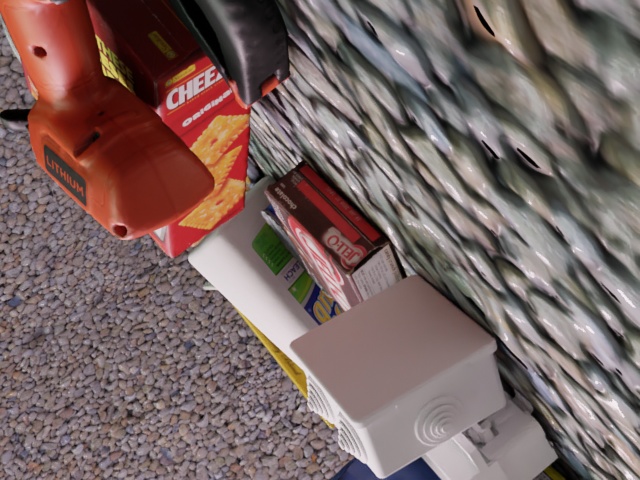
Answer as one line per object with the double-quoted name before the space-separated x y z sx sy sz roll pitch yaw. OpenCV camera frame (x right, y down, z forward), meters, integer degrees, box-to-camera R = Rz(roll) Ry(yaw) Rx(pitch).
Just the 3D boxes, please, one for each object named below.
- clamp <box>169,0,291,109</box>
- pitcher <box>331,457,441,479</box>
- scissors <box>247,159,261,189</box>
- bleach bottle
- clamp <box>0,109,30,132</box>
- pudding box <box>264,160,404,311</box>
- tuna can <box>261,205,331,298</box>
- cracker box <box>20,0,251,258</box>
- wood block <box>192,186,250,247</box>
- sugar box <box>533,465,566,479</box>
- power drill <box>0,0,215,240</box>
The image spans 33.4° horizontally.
"clamp" -0.051 -0.121 0.422 0.171 0.039 0.120 56 176 -33
"pitcher" 0.093 0.244 0.699 0.243 0.145 0.149 39 -144 14
"scissors" -0.062 -0.050 1.019 0.096 0.016 0.202 53 174 -6
"bleach bottle" 0.010 0.068 0.895 0.251 0.102 0.068 45 134 -7
"clamp" -0.205 -0.124 1.083 0.209 0.165 0.036 44 -168 -40
"pudding box" 0.016 0.012 0.694 0.090 0.039 0.113 47 173 33
"tuna can" -0.005 0.001 0.814 0.086 0.033 0.086 50 174 7
"cracker box" -0.112 -0.105 0.620 0.164 0.072 0.214 49 160 15
"wood block" -0.156 -0.103 1.035 0.090 0.091 0.206 46 172 49
"sugar box" 0.133 0.163 0.699 0.093 0.048 0.176 51 178 -32
"power drill" -0.099 -0.093 0.429 0.185 0.057 0.187 40 152 44
